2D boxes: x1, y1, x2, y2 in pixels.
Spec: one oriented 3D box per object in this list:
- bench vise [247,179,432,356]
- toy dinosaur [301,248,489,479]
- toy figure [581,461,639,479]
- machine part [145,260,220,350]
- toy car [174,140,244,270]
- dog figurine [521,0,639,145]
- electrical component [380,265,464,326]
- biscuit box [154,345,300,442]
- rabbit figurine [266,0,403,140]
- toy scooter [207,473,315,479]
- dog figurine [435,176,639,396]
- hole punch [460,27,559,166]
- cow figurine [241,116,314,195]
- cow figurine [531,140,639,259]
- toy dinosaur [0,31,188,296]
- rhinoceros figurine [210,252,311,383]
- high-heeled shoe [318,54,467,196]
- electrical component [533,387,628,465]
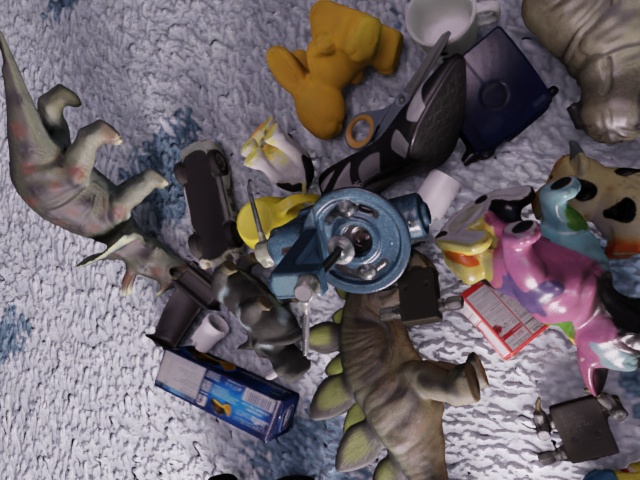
[{"bbox_3d":[0.001,0.008,0.581,0.224,0.240,0.128,-1,110,20],"label":"bench vise"},{"bbox_3d":[0.090,0.174,0.625,0.199,0.105,0.471,-29,58,21],"label":"toy dinosaur"},{"bbox_3d":[0.324,0.269,0.541,0.180,0.082,0.089,-30,84,12],"label":"toy figure"},{"bbox_3d":[-0.203,0.107,0.809,0.084,0.039,0.139,37,98,11],"label":"machine part"},{"bbox_3d":[-0.165,-0.053,0.807,0.074,0.056,0.201,-17,78,14],"label":"toy car"},{"bbox_3d":[0.276,-0.205,0.577,0.173,0.121,0.190,14,74,24],"label":"dog figurine"},{"bbox_3d":[0.108,0.059,0.580,0.094,0.021,0.063,-13,63,29],"label":"electrical component"},{"bbox_3d":[-0.132,0.210,0.753,0.203,0.062,0.059,17,89,24],"label":"biscuit box"},{"bbox_3d":[0.007,-0.226,0.727,0.163,0.122,0.173,24,112,19],"label":"rabbit figurine"},{"bbox_3d":[-0.072,0.379,0.700,0.184,0.075,0.135,-10,79,25],"label":"toy scooter"},{"bbox_3d":[0.245,0.055,0.570,0.219,0.108,0.192,57,152,-13],"label":"dog figurine"},{"bbox_3d":[0.203,-0.175,0.648,0.142,0.092,0.116,-38,74,11],"label":"hole punch"},{"bbox_3d":[-0.053,-0.115,0.740,0.098,0.167,0.068,38,99,-20],"label":"cow figurine"},{"bbox_3d":[0.331,-0.044,0.575,0.195,0.085,0.127,-3,79,19],"label":"cow figurine"},{"bbox_3d":[-0.344,-0.075,0.759,0.192,0.404,0.131,-50,39,-11],"label":"toy dinosaur"},{"bbox_3d":[-0.082,0.106,0.726,0.190,0.073,0.112,48,122,16],"label":"rhinoceros figurine"},{"bbox_3d":[0.080,-0.125,0.663,0.145,0.086,0.248,44,122,37],"label":"high-heeled shoe"},{"bbox_3d":[0.281,0.201,0.586,0.102,0.045,0.078,-17,75,21],"label":"electrical component"}]
